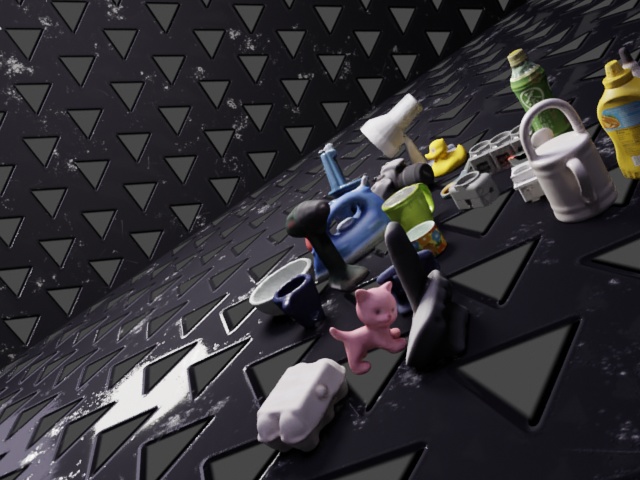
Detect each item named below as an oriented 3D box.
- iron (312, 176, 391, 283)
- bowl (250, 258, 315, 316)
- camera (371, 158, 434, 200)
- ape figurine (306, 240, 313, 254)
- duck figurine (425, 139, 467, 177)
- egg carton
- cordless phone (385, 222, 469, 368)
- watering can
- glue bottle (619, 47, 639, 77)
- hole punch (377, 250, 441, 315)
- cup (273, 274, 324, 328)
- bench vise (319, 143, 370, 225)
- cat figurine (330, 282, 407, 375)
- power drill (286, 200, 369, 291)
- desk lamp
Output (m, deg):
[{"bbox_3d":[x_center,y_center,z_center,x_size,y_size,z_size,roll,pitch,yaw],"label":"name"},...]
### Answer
[{"bbox_3d":[0.058,-0.031,1.357,0.259,0.141,0.118,-38,16,-16],"label":"iron"},{"bbox_3d":[-0.071,0.119,1.294,0.167,0.075,0.167,-31,16,10],"label":"bowl"},{"bbox_3d":[0.217,-0.157,1.492,0.143,0.101,0.136,-44,19,-33],"label":"camera"},{"bbox_3d":[-0.012,-0.014,1.539,0.076,0.092,0.078,-30,16,11],"label":"ape figurine"},{"bbox_3d":[0.328,-0.227,1.510,0.104,0.086,0.077,-30,16,13],"label":"duck figurine"},{"bbox_3d":[-0.024,0.242,0.843,0.107,0.069,0.150,-20,20,39],"label":"egg carton"},{"bbox_3d":[0.131,0.074,0.819,0.094,0.185,0.147,-27,17,23],"label":"cordless phone"},{"bbox_3d":[0.385,-0.135,0.920,0.101,0.194,0.172,-36,16,-7],"label":"watering can"},{"bbox_3d":[0.550,-0.251,0.978,0.037,0.173,0.078,-34,16,0],"label":"glue bottle"},{"bbox_3d":[0.154,0.060,0.991,0.108,0.091,0.101,-31,16,9],"label":"hole punch"},{"bbox_3d":[-0.036,0.134,1.140,0.091,0.095,0.118,-28,17,19],"label":"cup"},{"bbox_3d":[0.065,-0.149,1.549,0.121,0.220,0.207,-28,17,19],"label":"bench vise"},{"bbox_3d":[0.076,0.127,0.895,0.128,0.118,0.067,-33,16,2],"label":"cat figurine"},{"bbox_3d":[0.011,0.004,1.221,0.076,0.209,0.229,-39,17,-19],"label":"power drill"},{"bbox_3d":[0.247,-0.284,1.601,0.203,0.214,0.118,-30,16,12],"label":"desk lamp"}]
